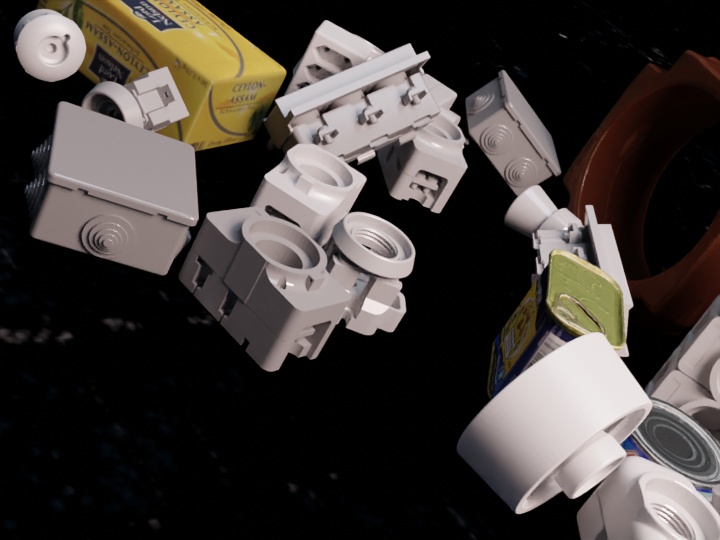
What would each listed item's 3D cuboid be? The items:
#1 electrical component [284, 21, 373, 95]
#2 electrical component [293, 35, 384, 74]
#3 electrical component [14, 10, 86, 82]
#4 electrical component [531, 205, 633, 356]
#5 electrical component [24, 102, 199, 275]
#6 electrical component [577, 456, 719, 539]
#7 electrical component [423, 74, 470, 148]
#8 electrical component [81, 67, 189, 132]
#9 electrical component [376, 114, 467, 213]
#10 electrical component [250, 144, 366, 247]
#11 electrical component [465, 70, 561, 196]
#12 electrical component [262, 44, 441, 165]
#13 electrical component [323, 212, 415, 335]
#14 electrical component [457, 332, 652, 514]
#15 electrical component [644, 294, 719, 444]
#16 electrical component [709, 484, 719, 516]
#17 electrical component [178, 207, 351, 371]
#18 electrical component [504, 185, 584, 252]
[{"bbox_3d":[-0.027,-0.166,0.914,0.047,0.083,0.075,28,28,-4],"label":"electrical component"},{"bbox_3d":[-0.007,-0.182,1.004,0.099,0.064,0.099,30,15,-9],"label":"electrical component"},{"bbox_3d":[-0.227,-0.166,0.772,0.048,0.048,0.062,9,22,-33],"label":"electrical component"},{"bbox_3d":[0.166,0.013,0.818,0.063,0.078,0.121,-1,30,5],"label":"electrical component"},{"bbox_3d":[-0.148,-0.048,0.647,0.100,0.048,0.099,18,31,-22],"label":"electrical component"},{"bbox_3d":[0.164,0.154,0.602,0.054,0.059,0.095,24,29,-11],"label":"electrical component"},{"bbox_3d":[0.067,-0.135,0.989,0.076,0.047,0.083,35,29,9],"label":"electrical component"},{"bbox_3d":[-0.156,-0.108,0.732,0.055,0.066,0.048,-36,105,-52],"label":"electrical component"},{"bbox_3d":[0.052,-0.100,0.910,0.050,0.055,0.089,18,31,-21],"label":"electrical component"},{"bbox_3d":[-0.037,-0.049,0.744,0.050,0.055,0.089,33,28,5],"label":"electrical component"},{"bbox_3d":[0.142,-0.128,1.015,0.099,0.048,0.099,49,21,-23],"label":"electrical component"},{"bbox_3d":[-0.004,-0.118,0.828,0.121,0.079,0.063,-27,87,-22],"label":"electrical component"},{"bbox_3d":[0.000,0.000,0.699,0.078,0.057,0.058,22,29,-15],"label":"electrical component"},{"bbox_3d":[0.116,0.093,0.610,0.108,0.108,0.060,-9,53,-49],"label":"electrical component"},{"bbox_3d":[0.274,0.067,0.749,0.089,0.150,0.062,34,28,8],"label":"electrical component"},{"bbox_3d":[0.223,0.149,0.625,0.043,0.079,0.077,0,6,1],"label":"electrical component"},{"bbox_3d":[-0.056,0.006,0.639,0.089,0.055,0.050,44,31,24],"label":"electrical component"},{"bbox_3d":[0.158,-0.039,0.922,0.055,0.045,0.045,44,31,24],"label":"electrical component"}]
